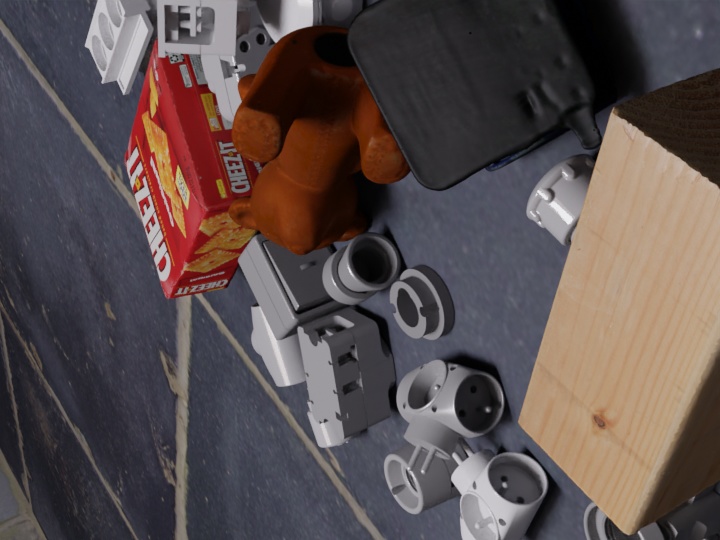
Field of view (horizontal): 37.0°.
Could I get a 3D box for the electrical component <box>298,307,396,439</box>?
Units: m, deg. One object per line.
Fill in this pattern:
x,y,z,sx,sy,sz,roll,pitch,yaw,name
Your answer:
-0.009,0.082,0.880,0.050,0.056,0.089,24,129,53,electrical component

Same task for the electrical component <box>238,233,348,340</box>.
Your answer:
-0.056,-0.001,0.900,0.096,0.062,0.061,63,151,10,electrical component

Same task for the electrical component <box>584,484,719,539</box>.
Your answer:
0.166,0.144,0.615,0.058,0.057,0.078,44,143,38,electrical component

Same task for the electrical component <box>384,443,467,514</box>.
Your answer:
0.052,0.157,0.835,0.055,0.047,0.055,39,140,43,electrical component

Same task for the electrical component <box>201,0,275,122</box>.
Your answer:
-0.088,-0.165,0.854,0.059,0.054,0.095,18,124,56,electrical component

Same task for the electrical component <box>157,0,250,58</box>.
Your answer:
-0.107,-0.244,0.754,0.186,0.060,0.105,-97,11,-46,electrical component

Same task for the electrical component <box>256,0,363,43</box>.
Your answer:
-0.037,-0.195,0.746,0.080,0.051,0.080,39,140,43,electrical component

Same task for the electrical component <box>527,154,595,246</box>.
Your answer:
0.125,-0.029,0.585,0.062,0.048,0.048,48,146,22,electrical component

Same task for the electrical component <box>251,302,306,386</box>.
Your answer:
-0.075,0.063,0.996,0.079,0.044,0.077,-4,105,61,electrical component

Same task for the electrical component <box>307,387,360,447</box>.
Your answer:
-0.028,0.121,0.957,0.040,0.040,0.078,-10,100,61,electrical component

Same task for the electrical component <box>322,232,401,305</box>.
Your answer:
0.000,0.000,0.821,0.045,0.045,0.055,66,152,5,electrical component

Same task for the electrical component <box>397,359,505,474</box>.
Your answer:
0.056,0.108,0.768,0.044,0.079,0.077,34,162,-23,electrical component

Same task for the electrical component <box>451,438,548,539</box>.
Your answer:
0.091,0.155,0.767,0.079,0.044,0.077,52,147,32,electrical component

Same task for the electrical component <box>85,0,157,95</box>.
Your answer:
-0.214,-0.232,1.018,0.078,0.063,0.121,64,152,9,electrical component
